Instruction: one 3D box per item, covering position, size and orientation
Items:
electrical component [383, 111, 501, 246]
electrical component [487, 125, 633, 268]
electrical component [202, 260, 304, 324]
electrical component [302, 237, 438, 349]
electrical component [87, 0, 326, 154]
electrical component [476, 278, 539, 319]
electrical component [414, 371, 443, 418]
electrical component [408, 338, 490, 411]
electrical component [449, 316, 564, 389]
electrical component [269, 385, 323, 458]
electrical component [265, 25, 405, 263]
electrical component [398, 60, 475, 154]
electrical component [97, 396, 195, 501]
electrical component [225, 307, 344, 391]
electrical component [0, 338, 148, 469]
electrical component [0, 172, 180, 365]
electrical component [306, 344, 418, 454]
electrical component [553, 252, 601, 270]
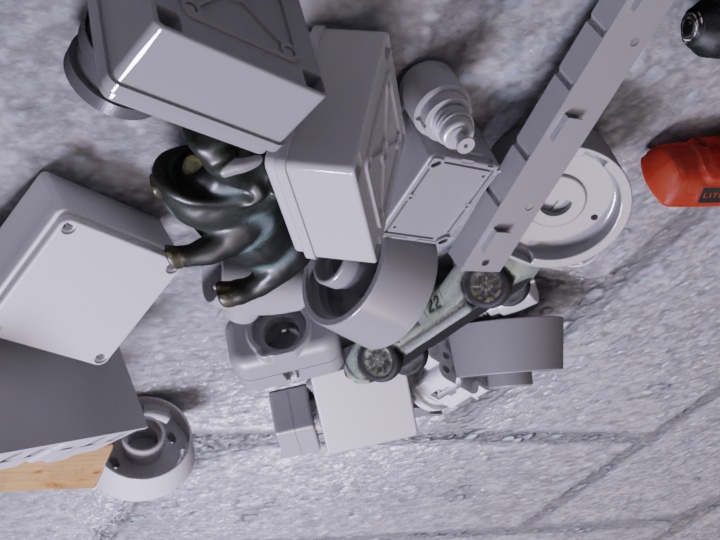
[{"bbox_3d":[0.050,-0.072,0.762,0.062,0.061,0.096,6,135,-33],"label":"electrical component"},{"bbox_3d":[0.142,-0.062,0.801,0.108,0.060,0.108,-1,128,-1],"label":"electrical component"},{"bbox_3d":[-0.090,0.018,0.864,0.077,0.043,0.079,6,144,-30],"label":"electrical component"},{"bbox_3d":[0.000,0.000,0.814,0.060,0.108,0.108,22,134,-35],"label":"electrical component"},{"bbox_3d":[-0.083,-0.129,0.567,0.109,0.108,0.056,17,135,-40],"label":"electrical component"},{"bbox_3d":[0.123,0.023,0.960,0.078,0.040,0.040,-26,147,20],"label":"electrical component"},{"bbox_3d":[0.039,0.135,1.106,0.081,0.042,0.064,7,145,-30],"label":"electrical component"},{"bbox_3d":[0.081,0.104,1.054,0.078,0.058,0.057,31,135,-21],"label":"electrical component"},{"bbox_3d":[0.137,0.078,0.996,0.108,0.060,0.108,-4,173,-1],"label":"electrical component"},{"bbox_3d":[-0.048,0.150,1.091,0.077,0.047,0.065,-12,149,-2],"label":"electrical component"},{"bbox_3d":[-0.011,-0.077,0.673,0.056,0.108,0.108,6,151,13],"label":"electrical component"},{"bbox_3d":[0.054,-0.103,0.698,0.040,0.078,0.040,-13,136,-13],"label":"electrical component"},{"bbox_3d":[-0.206,0.170,1.017,0.099,0.099,0.064,-5,142,-15],"label":"electrical component"},{"bbox_3d":[-0.066,0.062,0.935,0.095,0.053,0.059,-13,149,-1],"label":"electrical component"},{"bbox_3d":[-0.250,0.087,0.794,0.060,0.105,0.186,-27,168,19],"label":"electrical component"},{"bbox_3d":[-0.201,0.002,0.753,0.109,0.056,0.108,25,111,-46],"label":"electrical component"},{"bbox_3d":[0.002,0.118,1.023,0.100,0.048,0.099,-12,113,-2],"label":"electrical component"},{"bbox_3d":[0.172,-0.030,0.881,0.048,0.066,0.055,13,171,31],"label":"electrical component"}]
